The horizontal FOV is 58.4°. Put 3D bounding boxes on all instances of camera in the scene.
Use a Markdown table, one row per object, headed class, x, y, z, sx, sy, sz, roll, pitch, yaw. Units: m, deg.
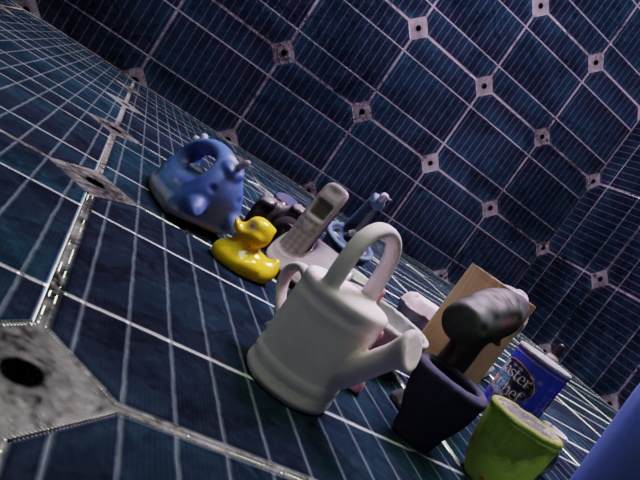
| class | x | y | z | sx | sy | sz | roll | pitch | yaw |
| --- | --- | --- | --- | --- | --- | --- | --- | --- | --- |
| camera | -0.077 | -0.032 | 1.153 | 0.143 | 0.101 | 0.137 | 34 | 7 | -3 |

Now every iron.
| class | x | y | z | sx | sy | sz | roll | pitch | yaw |
| --- | --- | --- | --- | --- | --- | --- | --- | --- | --- |
| iron | -0.203 | -0.115 | 0.966 | 0.119 | 0.141 | 0.257 | 28 | 10 | -43 |

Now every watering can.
| class | x | y | z | sx | sy | sz | roll | pitch | yaw |
| --- | --- | --- | --- | --- | --- | --- | --- | --- | --- |
| watering can | 0.025 | 0.072 | 0.572 | 0.172 | 0.194 | 0.101 | 36 | 7 | 13 |

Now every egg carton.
| class | x | y | z | sx | sy | sz | roll | pitch | yaw |
| --- | --- | --- | --- | --- | --- | --- | --- | --- | --- |
| egg carton | 0.250 | 0.184 | 1.338 | 0.150 | 0.069 | 0.107 | 34 | 7 | -7 |

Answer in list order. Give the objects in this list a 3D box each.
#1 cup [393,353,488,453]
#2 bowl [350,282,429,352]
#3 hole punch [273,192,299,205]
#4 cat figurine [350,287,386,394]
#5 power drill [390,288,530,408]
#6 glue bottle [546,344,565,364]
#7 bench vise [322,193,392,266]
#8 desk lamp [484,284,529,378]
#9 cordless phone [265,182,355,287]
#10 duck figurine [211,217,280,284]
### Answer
| class | x | y | z | sx | sy | sz | roll | pitch | yaw |
| --- | --- | --- | --- | --- | --- | --- | --- | --- | --- |
| cup | 0.130 | 0.191 | 0.665 | 0.091 | 0.095 | 0.118 | 35 | 7 | 6 |
| bowl | 0.076 | 0.135 | 0.861 | 0.167 | 0.074 | 0.167 | 34 | 7 | -5 |
| hole punch | -0.069 | -0.044 | 1.304 | 0.100 | 0.091 | 0.109 | 38 | 8 | 26 |
| cat figurine | 0.043 | 0.108 | 0.722 | 0.067 | 0.117 | 0.127 | 32 | 8 | -22 |
| power drill | 0.194 | 0.150 | 0.768 | 0.075 | 0.208 | 0.230 | 38 | 8 | 28 |
| glue bottle | 0.421 | 0.273 | 1.120 | 0.078 | 0.173 | 0.037 | 40 | 9 | 36 |
| bench vise | 0.060 | -0.026 | 1.249 | 0.122 | 0.219 | 0.206 | 30 | 9 | -31 |
| desk lamp | 0.394 | 0.200 | 1.309 | 0.117 | 0.213 | 0.204 | 38 | 8 | 24 |
| cordless phone | 0.009 | 0.003 | 0.975 | 0.147 | 0.185 | 0.094 | 37 | 8 | 19 |
| duck figurine | -0.098 | 0.009 | 0.857 | 0.105 | 0.086 | 0.077 | 32 | 8 | -16 |
